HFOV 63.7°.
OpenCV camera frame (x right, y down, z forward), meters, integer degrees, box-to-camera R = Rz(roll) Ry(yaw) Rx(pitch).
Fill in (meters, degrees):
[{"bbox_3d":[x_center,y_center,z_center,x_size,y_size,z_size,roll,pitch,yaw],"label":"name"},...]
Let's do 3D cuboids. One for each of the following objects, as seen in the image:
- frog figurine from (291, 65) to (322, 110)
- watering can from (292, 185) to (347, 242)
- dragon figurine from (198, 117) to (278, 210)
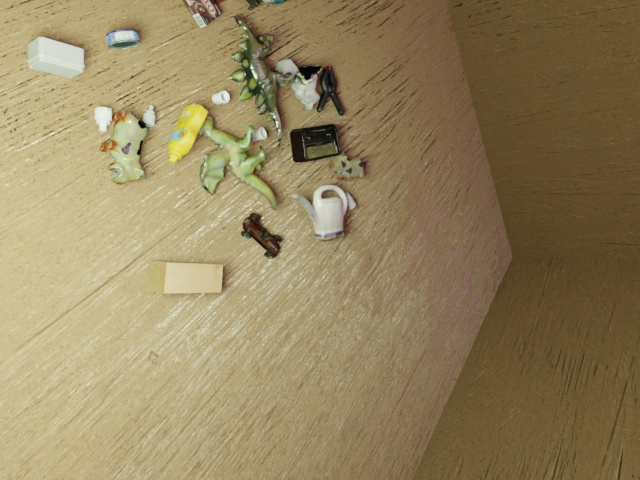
[{"bbox_3d":[-0.056,-0.596,2.012,0.156,0.123,0.140,97,8,-58],"label":"frog figurine"},{"bbox_3d":[0.006,-0.103,2.038,0.350,0.104,0.223,-13,100,-52],"label":"watering can"},{"bbox_3d":[-0.293,-0.236,1.709,0.246,0.122,0.404,-31,112,-28],"label":"dragon figurine"}]
